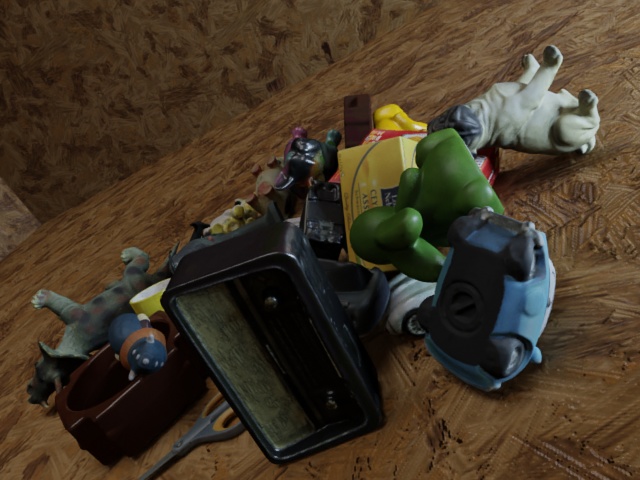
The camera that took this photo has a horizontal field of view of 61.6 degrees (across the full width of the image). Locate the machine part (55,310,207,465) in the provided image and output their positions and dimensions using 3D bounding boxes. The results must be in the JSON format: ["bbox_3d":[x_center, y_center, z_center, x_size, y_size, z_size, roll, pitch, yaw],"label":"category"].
[{"bbox_3d":[-0.266,0.205,0.777,0.201,0.087,0.202,-42,24,-23],"label":"machine part"}]

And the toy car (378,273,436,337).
[{"bbox_3d":[0.152,0.044,0.616,0.202,0.056,0.074,-29,23,6],"label":"toy car"}]

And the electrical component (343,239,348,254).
[{"bbox_3d":[0.066,-0.013,0.846,0.075,0.047,0.119,-19,27,28],"label":"electrical component"}]

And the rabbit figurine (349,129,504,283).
[{"bbox_3d":[0.112,-0.017,0.596,0.170,0.121,0.159,-32,22,19],"label":"rabbit figurine"}]

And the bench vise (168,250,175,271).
[{"bbox_3d":[-0.136,0.075,0.809,0.224,0.128,0.240,-9,9,7],"label":"bench vise"}]

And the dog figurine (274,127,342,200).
[{"bbox_3d":[-0.027,-0.123,1.031,0.109,0.191,0.219,11,35,3],"label":"dog figurine"}]

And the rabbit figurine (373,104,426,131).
[{"bbox_3d":[0.186,-0.183,0.962,0.173,0.121,0.162,-8,21,6],"label":"rabbit figurine"}]

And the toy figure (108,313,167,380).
[{"bbox_3d":[-0.234,0.135,0.696,0.058,0.064,0.155,-1,10,-34],"label":"toy figure"}]

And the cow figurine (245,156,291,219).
[{"bbox_3d":[-0.092,-0.117,1.186,0.085,0.127,0.195,-23,39,21],"label":"cow figurine"}]

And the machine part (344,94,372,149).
[{"bbox_3d":[0.073,-0.189,1.019,0.056,0.179,0.179,-1,28,5],"label":"machine part"}]

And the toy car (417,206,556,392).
[{"bbox_3d":[0.169,0.052,0.509,0.103,0.161,0.109,0,18,-38],"label":"toy car"}]

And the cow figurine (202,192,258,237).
[{"bbox_3d":[-0.191,-0.042,1.203,0.167,0.068,0.098,-45,20,-29],"label":"cow figurine"}]

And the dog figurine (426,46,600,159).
[{"bbox_3d":[0.261,-0.141,0.733,0.190,0.172,0.121,-40,-2,6],"label":"dog figurine"}]

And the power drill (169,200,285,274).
[{"bbox_3d":[-0.161,0.004,1.009,0.207,0.086,0.232,-31,3,4],"label":"power drill"}]

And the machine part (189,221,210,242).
[{"bbox_3d":[-0.267,0.028,1.119,0.084,0.039,0.138,14,88,66],"label":"machine part"}]

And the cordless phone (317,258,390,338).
[{"bbox_3d":[-0.007,0.111,0.610,0.147,0.088,0.184,7,81,27],"label":"cordless phone"}]

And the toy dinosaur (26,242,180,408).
[{"bbox_3d":[-0.373,0.132,1.001,0.192,0.131,0.405,36,53,23],"label":"toy dinosaur"}]

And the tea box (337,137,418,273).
[{"bbox_3d":[0.087,-0.042,0.712,0.098,0.169,0.068,-10,-5,33],"label":"tea box"}]

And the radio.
[{"bbox_3d":[-0.036,0.102,0.520,0.131,0.229,0.073,-22,26,12],"label":"radio"}]

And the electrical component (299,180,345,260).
[{"bbox_3d":[-0.002,-0.002,0.779,0.058,0.134,0.115,9,52,-5],"label":"electrical component"}]
